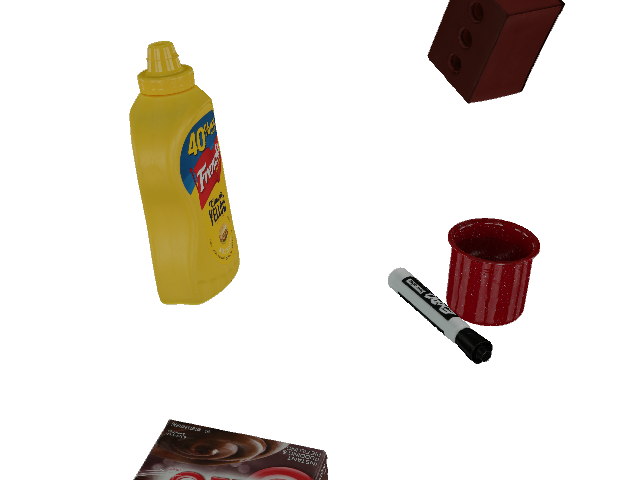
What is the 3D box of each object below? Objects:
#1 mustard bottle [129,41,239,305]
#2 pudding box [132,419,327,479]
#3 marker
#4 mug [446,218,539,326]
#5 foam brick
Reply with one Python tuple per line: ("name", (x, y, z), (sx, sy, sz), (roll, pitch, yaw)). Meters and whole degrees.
("mustard bottle", (-0.105, -0.054, 0.805), (0.058, 0.191, 0.096), (1, 25, 18))
("pudding box", (-0.060, 0.163, 0.673), (0.113, 0.039, 0.090), (7, 30, 13))
("marker", (0.088, 0.055, 0.792), (0.020, 0.020, 0.121), (0, 26, -30))
("mug", (0.170, 0.028, 1.105), (0.093, 0.081, 0.117), (-5, 31, -14))
("foam brick", (0.115, -0.139, 0.712), (0.051, 0.053, 0.078), (-18, -33, -29))
